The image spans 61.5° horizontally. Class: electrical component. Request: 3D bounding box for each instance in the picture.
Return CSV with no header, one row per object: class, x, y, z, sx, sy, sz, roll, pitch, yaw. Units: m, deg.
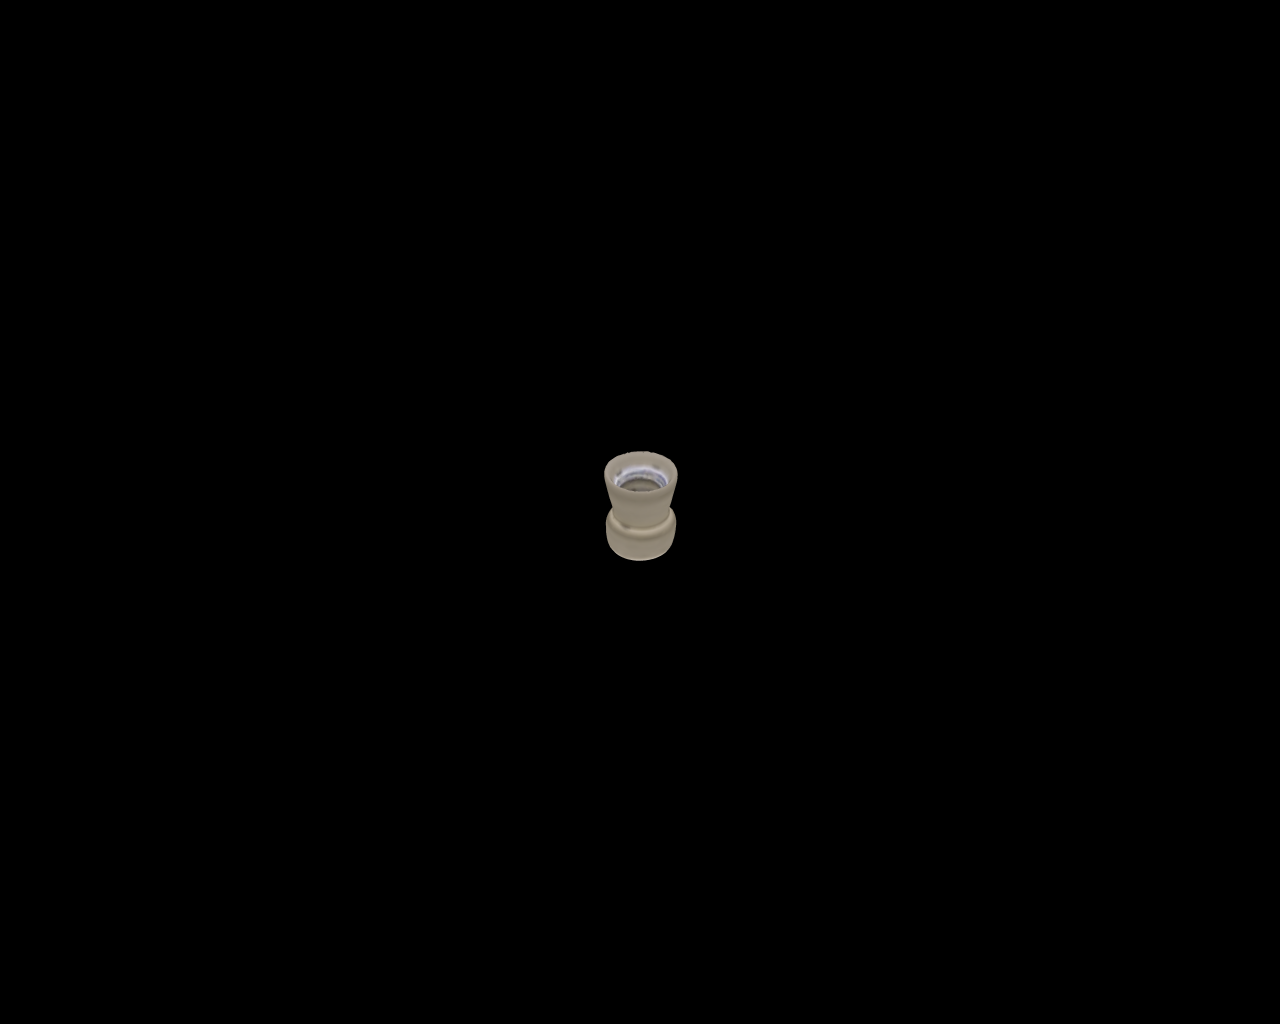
electrical component,0.001,-0.003,0.650,0.045,0.055,0.045,0,37,0
